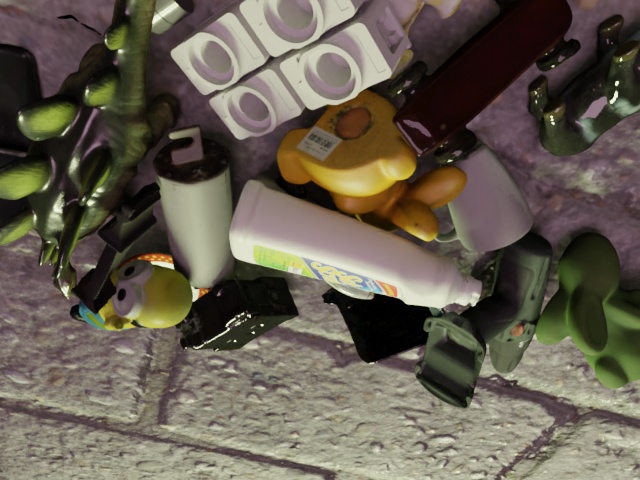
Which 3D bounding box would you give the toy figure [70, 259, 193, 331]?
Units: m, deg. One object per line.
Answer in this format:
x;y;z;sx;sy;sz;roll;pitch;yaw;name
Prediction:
-0.225;0.067;0.636;0.089;0.082;0.180;1;169;-45;toy figure

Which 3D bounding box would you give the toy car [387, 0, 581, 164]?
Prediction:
0.142;-0.151;0.474;0.202;0.053;0.089;-43;105;-8;toy car

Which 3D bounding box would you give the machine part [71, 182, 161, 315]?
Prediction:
-0.200;0.008;0.528;0.039;0.084;0.139;31;115;-13;machine part

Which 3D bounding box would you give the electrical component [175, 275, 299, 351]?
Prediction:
-0.097;0.094;0.680;0.115;0.058;0.134;-31;159;26;electrical component

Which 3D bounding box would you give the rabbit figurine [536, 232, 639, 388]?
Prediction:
0.335;0.080;0.653;0.159;0.121;0.170;-34;98;-20;rabbit figurine

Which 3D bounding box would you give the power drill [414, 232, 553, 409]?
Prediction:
0.206;0.115;0.649;0.207;0.086;0.231;-21;128;-36;power drill

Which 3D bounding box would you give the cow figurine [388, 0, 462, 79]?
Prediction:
0.077;-0.230;0.459;0.098;0.068;0.167;31;123;-15;cow figurine

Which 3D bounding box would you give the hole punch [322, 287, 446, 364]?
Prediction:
0.092;0.082;0.692;0.142;0.092;0.115;-25;86;24;hole punch

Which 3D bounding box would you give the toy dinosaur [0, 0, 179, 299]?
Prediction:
-0.206;-0.089;0.489;0.105;0.199;0.471;22;127;-11;toy dinosaur

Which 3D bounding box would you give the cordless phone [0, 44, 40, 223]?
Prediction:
-0.362;-0.115;0.565;0.147;0.089;0.184;8;116;-3;cordless phone

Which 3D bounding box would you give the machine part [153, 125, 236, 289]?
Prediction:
-0.134;-0.025;0.598;0.079;0.079;0.243;5;136;-2;machine part

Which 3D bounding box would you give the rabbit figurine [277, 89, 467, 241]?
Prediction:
0.064;-0.065;0.551;0.163;0.122;0.173;23;160;26;rabbit figurine

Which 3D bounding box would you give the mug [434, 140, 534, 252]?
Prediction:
0.164;-0.049;0.591;0.110;0.081;0.107;-20;114;22;mug

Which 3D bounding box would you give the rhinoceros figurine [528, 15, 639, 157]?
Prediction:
0.296;-0.147;0.508;0.190;0.073;0.112;-33;118;24;rhinoceros figurine

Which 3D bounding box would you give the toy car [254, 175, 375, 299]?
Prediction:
-0.001;-0.002;0.621;0.202;0.056;0.073;33;123;-3;toy car
